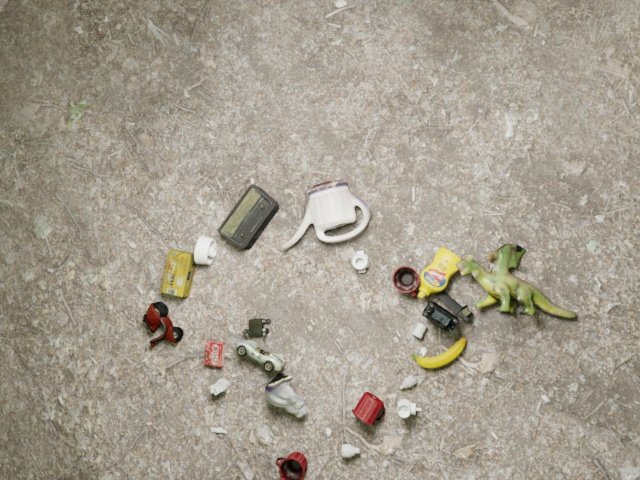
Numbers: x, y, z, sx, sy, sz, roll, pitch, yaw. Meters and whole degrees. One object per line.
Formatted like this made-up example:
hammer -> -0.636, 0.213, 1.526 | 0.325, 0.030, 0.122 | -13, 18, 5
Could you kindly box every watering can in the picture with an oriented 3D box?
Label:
watering can -> 0.006, -0.095, 1.880 | 0.347, 0.103, 0.226 | -14, 81, 10

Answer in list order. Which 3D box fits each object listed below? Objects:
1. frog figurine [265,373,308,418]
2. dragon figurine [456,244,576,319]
frog figurine -> -0.123, 0.570, 1.842 | 0.136, 0.124, 0.159 | -22, 91, 43
dragon figurine -> 0.654, 0.130, 1.733 | 0.410, 0.121, 0.245 | 6, 80, -3
